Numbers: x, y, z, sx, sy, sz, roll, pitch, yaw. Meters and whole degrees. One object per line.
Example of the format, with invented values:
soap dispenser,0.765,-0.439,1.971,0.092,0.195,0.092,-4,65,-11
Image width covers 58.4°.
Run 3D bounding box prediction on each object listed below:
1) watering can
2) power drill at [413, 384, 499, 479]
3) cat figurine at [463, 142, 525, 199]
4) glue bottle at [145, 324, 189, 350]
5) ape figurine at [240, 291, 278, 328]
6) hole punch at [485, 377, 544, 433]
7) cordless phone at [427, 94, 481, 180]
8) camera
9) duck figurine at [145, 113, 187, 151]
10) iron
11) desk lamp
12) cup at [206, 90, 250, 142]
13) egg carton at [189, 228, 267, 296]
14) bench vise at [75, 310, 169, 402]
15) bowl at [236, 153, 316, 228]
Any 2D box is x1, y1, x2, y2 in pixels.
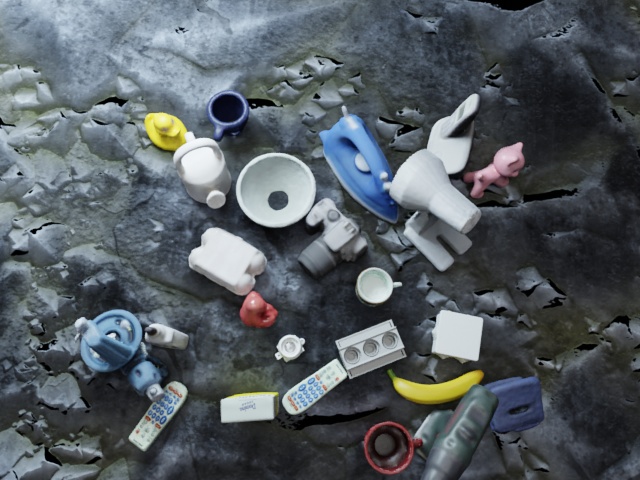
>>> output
watering can,-0.238,-0.147,1.176,0.172,0.194,0.101,43,78,9
power drill,0.234,0.371,1.046,0.075,0.208,0.230,35,77,8
cat figurine,0.386,-0.156,1.241,0.128,0.118,0.067,-27,77,-9
glue bottle,-0.304,0.182,1.095,0.078,0.173,0.037,10,75,1
ape figurine,-0.127,0.139,1.156,0.076,0.092,0.078,-15,76,-6
hole punch,0.384,0.325,1.125,0.108,0.091,0.101,-14,76,-6
cordless phone,0.290,-0.218,1.219,0.094,0.185,0.147,11,75,1
camera,0.011,0.004,1.193,0.137,0.101,0.143,-41,80,-12
duck figurine,-0.342,-0.250,1.255,0.104,0.086,0.077,34,76,7
iron,0.103,-0.162,1.220,0.119,0.141,0.258,-30,78,-9
desk lamp,0.236,-0.061,1.160,0.118,0.213,0.203,-42,80,-12
cup,-0.201,-0.256,1.258,0.091,0.095,0.118,17,75,3
egg carton,-0.190,0.043,1.191,0.150,0.069,0.107,28,76,5
bench vise,-0.362,0.203,1.063,0.207,0.220,0.121,29,76,6
bowl,-0.093,-0.097,1.230,0.167,0.075,0.167,1,75,-2
